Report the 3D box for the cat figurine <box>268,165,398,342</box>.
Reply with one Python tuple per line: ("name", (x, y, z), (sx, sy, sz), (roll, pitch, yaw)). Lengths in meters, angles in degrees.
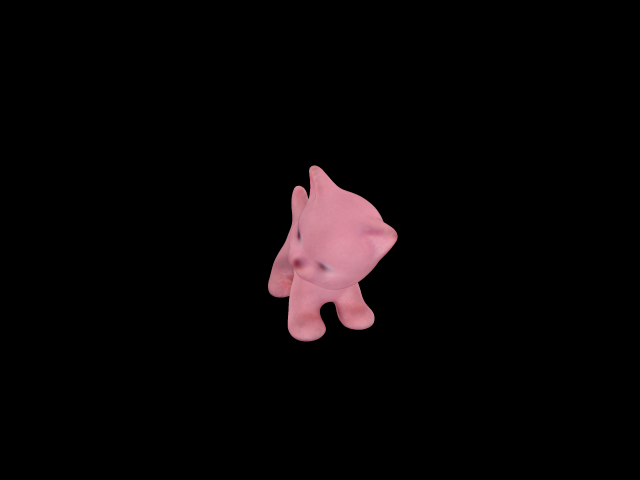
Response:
("cat figurine", (0.004, 0.001, 0.400), (0.067, 0.118, 0.127), (-8, 23, -18))
